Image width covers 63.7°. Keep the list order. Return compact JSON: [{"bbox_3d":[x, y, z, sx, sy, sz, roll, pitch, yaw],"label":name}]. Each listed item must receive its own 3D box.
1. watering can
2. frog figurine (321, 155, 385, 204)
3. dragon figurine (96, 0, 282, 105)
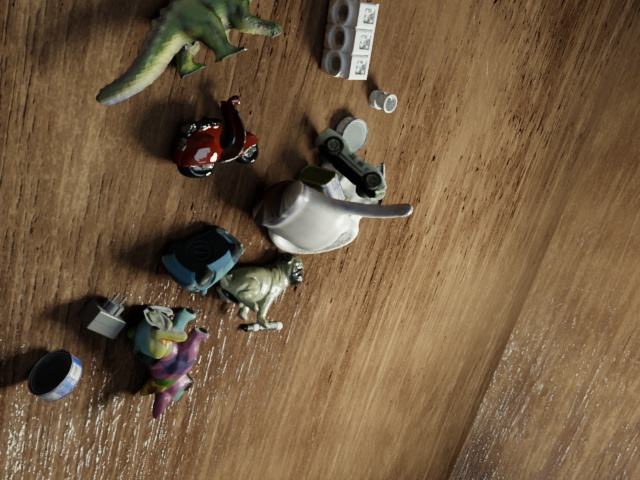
[{"bbox_3d":[0.003,-0.055,1.097,0.222,0.344,0.106,32,50,-35],"label":"watering can"},{"bbox_3d":[0.069,-0.140,1.253,0.159,0.123,0.137,11,97,-11],"label":"frog figurine"},{"bbox_3d":[-0.209,-0.396,0.824,0.416,0.122,0.239,-34,116,-30],"label":"dragon figurine"}]
